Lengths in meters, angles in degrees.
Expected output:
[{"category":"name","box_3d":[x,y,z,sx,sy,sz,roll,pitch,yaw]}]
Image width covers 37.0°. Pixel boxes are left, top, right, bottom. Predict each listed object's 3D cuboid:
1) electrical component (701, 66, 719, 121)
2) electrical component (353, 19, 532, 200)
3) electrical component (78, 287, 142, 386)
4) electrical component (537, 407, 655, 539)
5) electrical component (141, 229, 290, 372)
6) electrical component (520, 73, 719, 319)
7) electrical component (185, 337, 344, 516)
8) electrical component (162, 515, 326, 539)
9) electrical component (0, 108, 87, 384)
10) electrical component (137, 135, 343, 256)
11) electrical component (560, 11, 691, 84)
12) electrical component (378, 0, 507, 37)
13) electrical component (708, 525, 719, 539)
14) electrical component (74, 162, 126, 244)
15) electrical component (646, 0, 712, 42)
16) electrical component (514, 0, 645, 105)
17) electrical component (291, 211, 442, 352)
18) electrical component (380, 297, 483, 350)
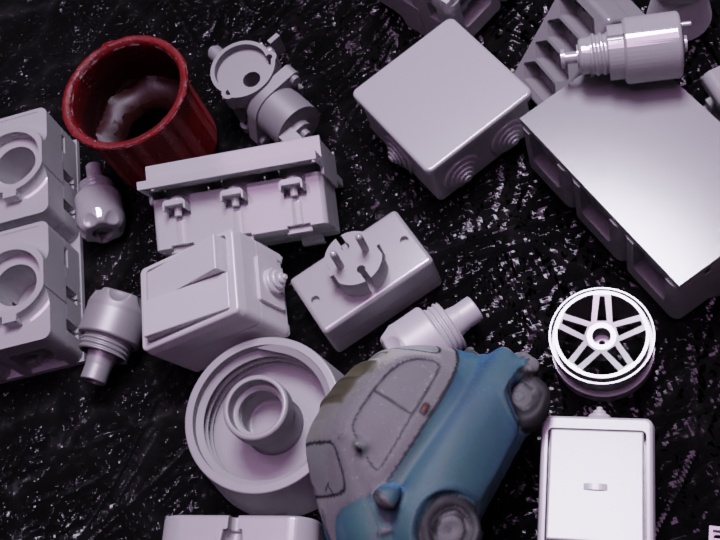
[{"category":"electrical component","box_3d":[0.270,-0.108,0.678,0.089,0.050,0.055,-25,62,3]},{"category":"electrical component","box_3d":[0.059,-0.108,0.735,0.100,0.048,0.099,-38,62,-5]},{"category":"electrical component","box_3d":[-0.170,0.046,0.725,0.043,0.043,0.062,9,69,19]},{"category":"electrical component","box_3d":[0.133,0.120,0.600,0.062,0.061,0.096,0,65,15]},{"category":"electrical component","box_3d":[-0.091,0.017,0.692,0.096,0.061,0.061,-23,59,26]},{"category":"electrical component","box_3d":[0.182,-0.055,0.669,0.089,0.061,0.150,-35,62,-3]},{"category":"electrical component","box_3d":[-0.055,0.093,0.663,0.108,0.060,0.108,-6,64,12]},{"category":"electrical component","box_3d":[-0.068,0.178,0.630,0.095,0.053,0.059,-3,65,14]},{"category":"electrical component","box_3d":[-0.261,-0.017,0.770,0.105,0.060,0.186,-14,63,8]},{"category":"electrical component","box_3d":[-0.077,-0.045,0.728,0.121,0.079,0.063,-9,79,11]},{"category":"electrical component","box_3d":[0.161,-0.133,0.652,0.078,0.040,0.040,-5,64,13]},{"category":"electrical component","box_3d":[0.085,-0.244,0.785,0.089,0.061,0.150,38,80,27]},{"category":"electrical component","box_3d":[0.216,0.192,0.543,0.079,0.063,0.121,3,66,16]},{"category":"electrical component","box_3d":[-0.191,-0.052,0.782,0.035,0.035,0.061,-19,60,6]},{"category":"electrical component","box_3d":[0.215,-0.189,0.722,0.044,0.065,0.044,-6,64,12]},{"category":"electrical component","box_3d":[0.159,-0.149,0.719,0.076,0.083,0.047,-12,55,-35]},{"category":"electrical component","box_3d":[0.000,0.000,0.684,0.083,0.075,0.047,-34,62,-2]},{"category":"electrical component","box_3d":[0.047,0.041,0.671,0.062,0.043,0.043,-34,62,-4]}]
